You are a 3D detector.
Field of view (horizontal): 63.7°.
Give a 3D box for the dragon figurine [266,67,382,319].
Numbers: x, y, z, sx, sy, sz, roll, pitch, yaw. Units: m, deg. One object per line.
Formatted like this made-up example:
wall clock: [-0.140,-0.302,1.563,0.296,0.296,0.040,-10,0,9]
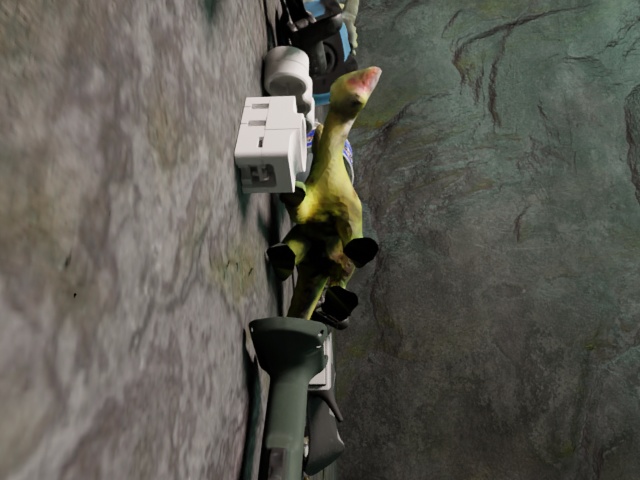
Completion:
dragon figurine: [0.002,-0.035,0.688,0.249,0.122,0.400,-83,-171,-49]
